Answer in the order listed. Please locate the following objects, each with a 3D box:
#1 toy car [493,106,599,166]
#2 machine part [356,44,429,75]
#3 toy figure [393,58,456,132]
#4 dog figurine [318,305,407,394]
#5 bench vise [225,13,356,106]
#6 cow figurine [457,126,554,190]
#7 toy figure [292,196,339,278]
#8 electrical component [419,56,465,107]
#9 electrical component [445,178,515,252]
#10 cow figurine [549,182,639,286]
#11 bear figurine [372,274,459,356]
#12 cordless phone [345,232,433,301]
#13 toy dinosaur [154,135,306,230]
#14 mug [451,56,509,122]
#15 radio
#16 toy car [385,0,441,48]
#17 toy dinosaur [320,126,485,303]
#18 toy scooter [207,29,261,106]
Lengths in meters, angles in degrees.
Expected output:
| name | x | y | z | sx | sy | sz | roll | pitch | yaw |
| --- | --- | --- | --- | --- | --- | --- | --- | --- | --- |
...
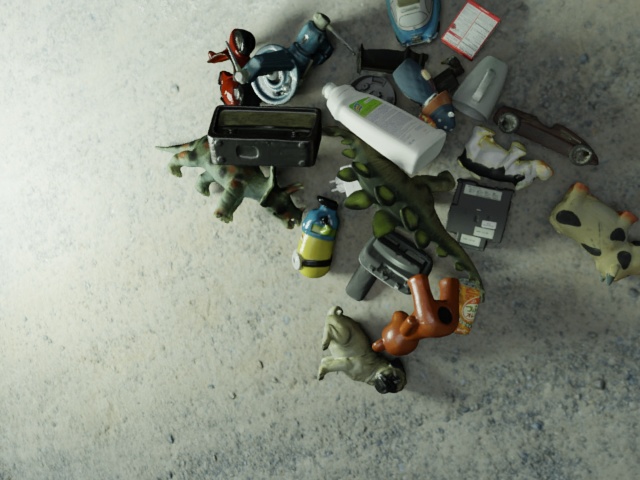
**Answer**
| name | x | y | z | sx | sy | sz | roll | pitch | yaw |
| --- | --- | --- | --- | --- | --- | --- | --- | --- | --- |
| toy car | 0.416 | -0.192 | 0.984 | 0.202 | 0.089 | 0.053 | 28 | 111 | 15 |
| machine part | 0.139 | -0.345 | 1.056 | 0.139 | 0.039 | 0.084 | 13 | 75 | 8 |
| toy figure | 0.202 | -0.268 | 0.999 | 0.058 | 0.064 | 0.154 | -42 | 91 | -6 |
| dog figurine | 0.099 | 0.240 | 1.175 | 0.191 | 0.121 | 0.172 | 6 | 104 | 5 |
| bench vise | -0.074 | -0.352 | 1.069 | 0.224 | 0.240 | 0.129 | -31 | 91 | 37 |
| cow figurine | 0.352 | -0.142 | 1.028 | 0.167 | 0.068 | 0.098 | 35 | 114 | 15 |
| toy figure | -0.003 | -0.003 | 1.172 | 0.089 | 0.082 | 0.180 | 25 | 104 | 17 |
| electrical component | 0.231 | -0.310 | 1.048 | 0.102 | 0.078 | 0.045 | -31 | 112 | 27 |
| electrical component | 0.312 | -0.047 | 1.063 | 0.115 | 0.058 | 0.134 | 17 | 104 | 19 |
| cow figurine | 0.513 | -0.003 | 0.983 | 0.195 | 0.085 | 0.127 | 36 | 103 | 9 |
| bear figurine | 0.192 | 0.160 | 1.098 | 0.196 | 0.120 | 0.132 | -38 | 50 | 55 |
| cordless phone | 0.139 | 0.080 | 1.146 | 0.147 | 0.089 | 0.184 | 34 | 119 | 11 |
| toy dinosaur | -0.209 | -0.165 | 1.208 | 0.405 | 0.131 | 0.192 | 42 | 92 | 18 |
| mug | 0.305 | -0.290 | 1.006 | 0.081 | 0.109 | 0.107 | 30 | 94 | 12 |
| radio | -0.114 | -0.217 | 1.119 | 0.230 | 0.131 | 0.073 | 2 | 133 | 5 |
| toy car | 0.173 | -0.457 | 1.026 | 0.109 | 0.103 | 0.161 | -4 | 95 | 21 |
| toy dinosaur | 0.159 | -0.075 | 1.023 | 0.472 | 0.198 | 0.105 | 43 | 137 | 19 |
| toy scooter | -0.196 | -0.367 | 1.186 | 0.135 | 0.075 | 0.183 | 12 | 112 | 36 |
